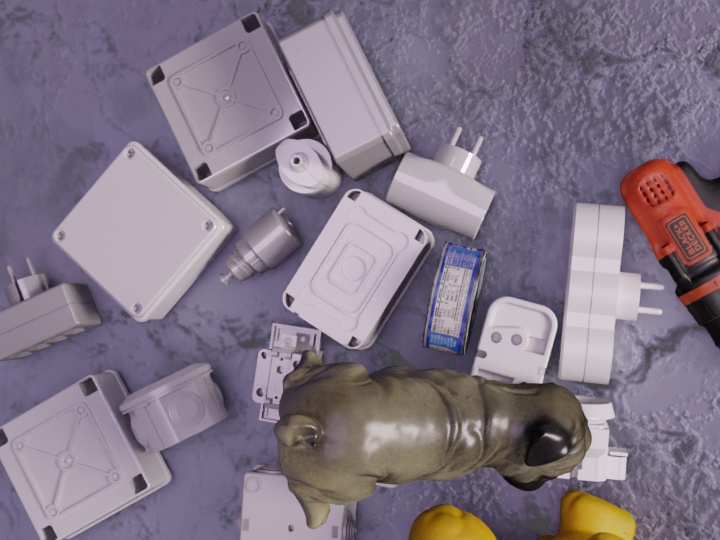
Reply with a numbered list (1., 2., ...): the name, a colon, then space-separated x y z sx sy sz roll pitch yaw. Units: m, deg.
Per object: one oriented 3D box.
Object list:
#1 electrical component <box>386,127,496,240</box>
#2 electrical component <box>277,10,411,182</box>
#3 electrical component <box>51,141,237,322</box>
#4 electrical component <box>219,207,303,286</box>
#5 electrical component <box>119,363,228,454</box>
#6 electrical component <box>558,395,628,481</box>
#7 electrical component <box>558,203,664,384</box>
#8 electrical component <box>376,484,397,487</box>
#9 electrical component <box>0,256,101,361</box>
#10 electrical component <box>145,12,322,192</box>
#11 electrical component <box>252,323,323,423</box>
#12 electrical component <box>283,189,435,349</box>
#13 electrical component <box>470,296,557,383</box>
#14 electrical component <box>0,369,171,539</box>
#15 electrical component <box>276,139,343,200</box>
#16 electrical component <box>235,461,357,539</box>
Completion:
1. electrical component: 0.072 -0.075 0.859 0.077 0.044 0.079 25 86 6
2. electrical component: -0.010 -0.133 0.842 0.056 0.109 0.108 -26 84 5
3. electrical component: -0.178 -0.031 0.894 0.109 0.056 0.108 42 95 9
4. electrical component: -0.083 -0.016 0.885 0.078 0.040 0.040 -40 82 6
5. electrical component: -0.150 0.111 0.873 0.080 0.080 0.051 -26 89 8
6. electrical component: 0.166 0.128 0.830 0.078 0.058 0.057 4 92 10
7. electrical component: 0.196 0.019 0.830 0.074 0.052 0.138 5 89 10
8. electrical component: 0.013 0.137 0.855 0.078 0.058 0.057 19 88 10
9. electrical component: -0.278 0.027 0.913 0.083 0.047 0.075 -24 85 8
10. electrical component: -0.103 -0.137 0.885 0.109 0.056 0.108 -27 84 8
11. electrical component: -0.059 0.086 0.866 0.042 0.064 0.081 7 90 11
12. electrical component: 0.000 0.000 0.862 0.078 0.057 0.113 33 93 9
13. electrical component: 0.118 0.070 0.838 0.054 0.059 0.095 15 91 10
14. electrical component: -0.232 0.155 0.896 0.109 0.056 0.108 -30 83 7
15. electrical component: -0.042 -0.082 0.860 0.043 0.081 0.043 0 88 10
16. electrical component: -0.051 0.205 0.865 0.100 0.048 0.099 2 84 10
